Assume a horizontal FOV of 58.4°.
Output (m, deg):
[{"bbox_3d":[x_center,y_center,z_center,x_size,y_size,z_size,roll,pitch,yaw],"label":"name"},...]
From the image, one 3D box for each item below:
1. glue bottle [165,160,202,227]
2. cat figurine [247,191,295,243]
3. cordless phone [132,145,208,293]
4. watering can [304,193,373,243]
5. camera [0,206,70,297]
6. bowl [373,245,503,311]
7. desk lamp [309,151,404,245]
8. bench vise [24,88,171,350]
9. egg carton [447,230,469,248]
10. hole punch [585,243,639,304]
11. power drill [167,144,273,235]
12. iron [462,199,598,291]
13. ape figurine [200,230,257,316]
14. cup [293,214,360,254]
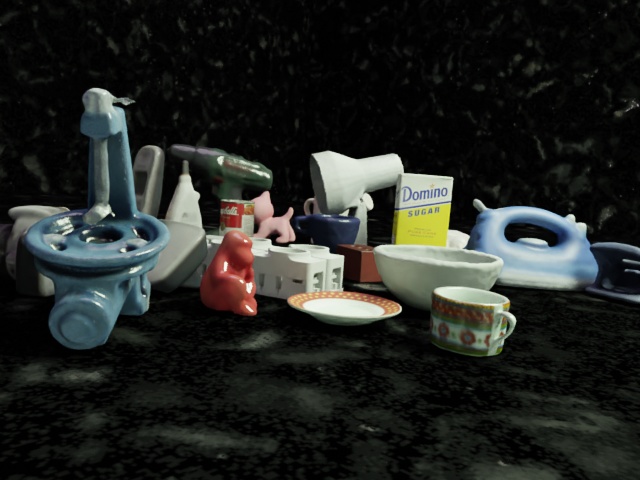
[{"bbox_3d":[-0.260,-0.066,1.098,0.037,0.173,0.078,9,8,35],"label":"glue bottle"},{"bbox_3d":[-0.122,-0.056,1.360,0.127,0.118,0.067,6,7,15],"label":"cat figurine"},{"bbox_3d":[-0.210,-0.030,0.745,0.147,0.185,0.094,9,8,38],"label":"cordless phone"},{"bbox_3d":[0.042,-0.083,1.364,0.172,0.194,0.101,5,6,9],"label":"watering can"},{"bbox_3d":[-0.359,0.005,0.713,0.136,0.101,0.143,5,6,6],"label":"camera"},{"bbox_3d":[0.149,0.052,0.745,0.167,0.075,0.167,4,6,0],"label":"bowl"},{"bbox_3d":[0.076,-0.061,1.089,0.203,0.213,0.117,3,6,-12],"label":"desk lamp"},{"bbox_3d":[-0.212,-0.026,0.546,0.122,0.220,0.206,1,7,-25],"label":"bench vise"},{"bbox_3d":[0.247,0.016,1.166,0.107,0.069,0.150,4,6,-1],"label":"egg carton"},{"bbox_3d":[0.491,0.050,0.910,0.101,0.091,0.108,0,7,-30],"label":"hole punch"},{"bbox_3d":[-0.221,-0.098,1.254,0.230,0.208,0.075,2,7,-16],"label":"power drill"},{"bbox_3d":[0.371,0.008,0.984,0.258,0.141,0.118,4,6,-1],"label":"iron"},{"bbox_3d":[-0.098,0.035,0.657,0.076,0.092,0.078,7,7,23],"label":"ape figurine"},{"bbox_3d":[0.009,0.004,1.003,0.117,0.095,0.091,4,6,-1],"label":"cup"}]
